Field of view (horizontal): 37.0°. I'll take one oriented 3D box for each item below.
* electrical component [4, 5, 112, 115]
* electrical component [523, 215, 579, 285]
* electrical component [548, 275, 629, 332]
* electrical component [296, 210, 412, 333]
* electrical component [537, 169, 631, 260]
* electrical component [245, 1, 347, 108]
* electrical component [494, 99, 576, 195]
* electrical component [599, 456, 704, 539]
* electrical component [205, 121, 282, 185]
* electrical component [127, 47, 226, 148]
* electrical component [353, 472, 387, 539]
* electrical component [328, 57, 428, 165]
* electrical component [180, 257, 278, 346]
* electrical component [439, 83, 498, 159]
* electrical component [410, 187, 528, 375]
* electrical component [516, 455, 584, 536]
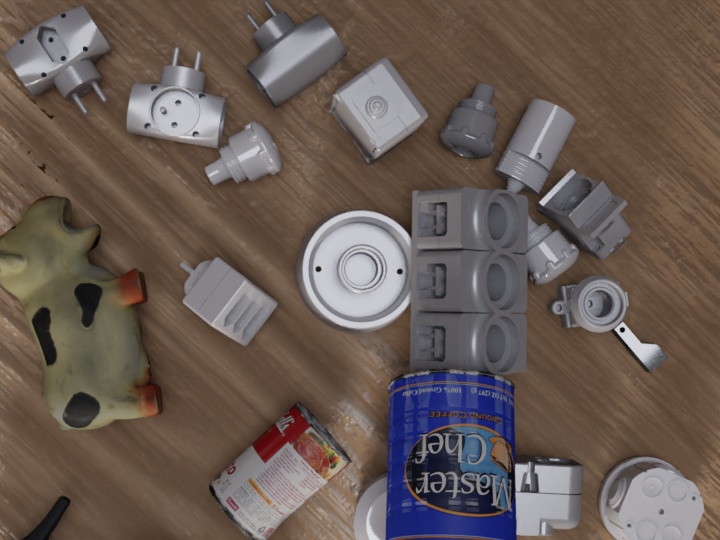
[{"bbox_3d":[-0.243,-0.169,0.904,0.077,0.043,0.079,-33,91,-4],"label":"electrical component"},{"bbox_3d":[0.155,-0.021,0.928,0.048,0.048,0.062,-37,84,-4],"label":"electrical component"},{"bbox_3d":[0.201,0.029,0.923,0.066,0.055,0.048,-7,89,-4],"label":"electrical component"},{"bbox_3d":[0.000,0.000,0.907,0.108,0.060,0.108,0,88,-4],"label":"electrical component"},{"bbox_3d":[0.195,-0.046,0.917,0.042,0.081,0.064,-46,120,-3],"label":"electrical component"},{"bbox_3d":[-0.065,-0.192,0.917,0.077,0.044,0.079,-37,91,-4],"label":"electrical component"},{"bbox_3d":[0.149,-0.102,0.930,0.043,0.043,0.081,28,86,-3],"label":"electrical component"},{"bbox_3d":[0.250,0.203,0.923,0.080,0.051,0.080,0,88,-4],"label":"electrical component"},{"bbox_3d":[-0.101,-0.094,0.912,0.062,0.048,0.048,-28,90,3],"label":"electrical component"},{"bbox_3d":[-0.152,-0.148,0.909,0.077,0.044,0.079,9,88,-4],"label":"electrical component"},{"bbox_3d":[0.033,0.209,0.908,0.080,0.051,0.080,0,88,-4],"label":"electrical component"},{"bbox_3d":[0.018,-0.134,0.895,0.061,0.096,0.061,-37,91,-5],"label":"electrical component"},{"bbox_3d":[-0.120,0.017,0.900,0.077,0.065,0.047,35,86,27],"label":"electrical component"},{"bbox_3d":[0.099,-0.130,0.928,0.048,0.048,0.062,20,80,-3],"label":"electrical component"},{"bbox_3d":[0.095,0.010,0.892,0.089,0.062,0.150,3,87,-45],"label":"electrical component"},{"bbox_3d":[0.138,0.190,0.914,0.095,0.054,0.059,4,88,-4],"label":"electrical component"}]
